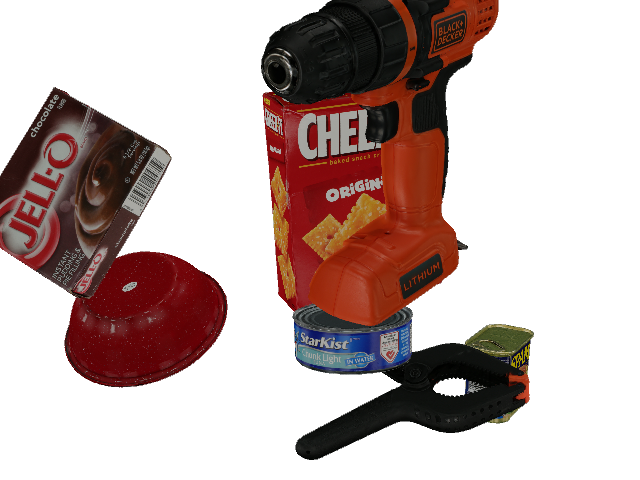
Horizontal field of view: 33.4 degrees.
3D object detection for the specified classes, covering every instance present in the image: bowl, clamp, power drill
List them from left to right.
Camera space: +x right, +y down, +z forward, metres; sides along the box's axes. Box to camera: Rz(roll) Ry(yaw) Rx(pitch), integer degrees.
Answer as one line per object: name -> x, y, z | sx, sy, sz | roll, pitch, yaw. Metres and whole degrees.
bowl -> -0.172, 0.061, 1.008 | 0.162, 0.055, 0.162 | -9, 41, 7
power drill -> 0.033, -0.050, 0.595 | 0.057, 0.188, 0.184 | 24, 34, 33
clamp -> 0.081, 0.140, 0.969 | 0.210, 0.036, 0.164 | 4, 44, 17

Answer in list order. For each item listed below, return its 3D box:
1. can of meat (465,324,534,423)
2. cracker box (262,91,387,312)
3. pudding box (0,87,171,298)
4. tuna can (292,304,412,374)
can of meat -> 0.199, 0.148, 1.196 | 0.058, 0.084, 0.101 | 9, 14, 26
cracker box -> 0.036, -0.047, 1.059 | 0.164, 0.214, 0.072 | -10, 22, -18
pudding box -> -0.165, -0.032, 0.708 | 0.090, 0.113, 0.039 | 29, -5, 17
tuna can -> 0.023, 0.068, 0.764 | 0.086, 0.034, 0.086 | -1, 11, 0
